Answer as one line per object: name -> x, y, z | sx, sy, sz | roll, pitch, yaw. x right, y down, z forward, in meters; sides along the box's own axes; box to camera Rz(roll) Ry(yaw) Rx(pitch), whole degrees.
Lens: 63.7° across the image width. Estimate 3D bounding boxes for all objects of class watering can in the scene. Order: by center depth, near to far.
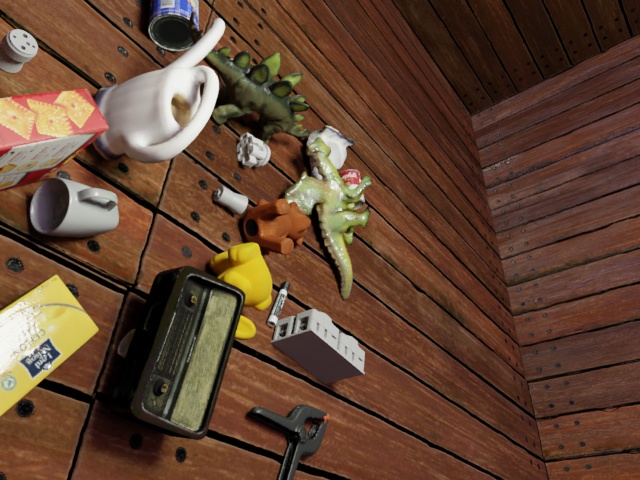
watering can -> -0.273, -0.256, 0.896 | 0.102, 0.224, 0.356 | 62, 24, -48

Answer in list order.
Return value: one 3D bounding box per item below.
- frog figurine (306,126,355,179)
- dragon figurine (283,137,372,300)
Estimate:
frog figurine -> 0.011, -0.230, 1.450 | 0.136, 0.123, 0.160 | 32, 80, -56
dragon figurine -> 0.004, -0.066, 1.311 | 0.242, 0.121, 0.415 | 13, 76, -28
